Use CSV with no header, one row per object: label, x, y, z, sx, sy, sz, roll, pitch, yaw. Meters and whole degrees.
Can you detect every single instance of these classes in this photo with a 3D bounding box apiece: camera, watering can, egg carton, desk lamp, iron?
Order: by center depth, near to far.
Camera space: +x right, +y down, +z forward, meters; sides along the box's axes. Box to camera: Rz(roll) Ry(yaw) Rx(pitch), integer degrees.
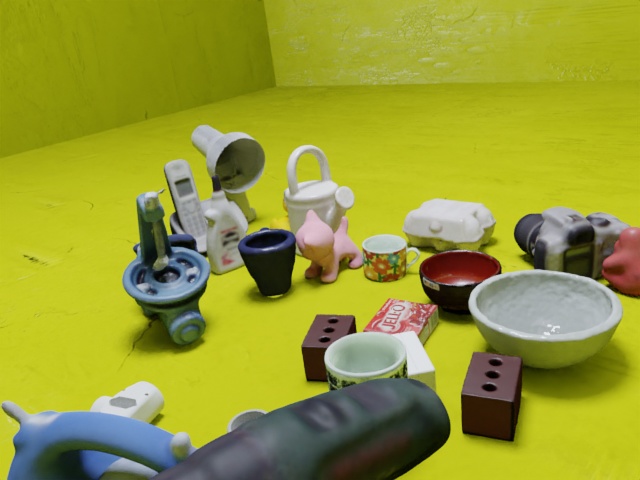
iron,-0.152,0.201,0.477,0.257,0.141,0.119,-1,23,17
camera,0.371,-0.006,0.870,0.143,0.101,0.136,-12,23,-11
egg carton,0.224,-0.024,1.003,0.149,0.069,0.107,10,28,37
watering can,-0.007,-0.075,1.037,0.172,0.194,0.101,4,25,27
desk lamp,-0.204,-0.133,1.217,0.118,0.214,0.202,-22,26,-32

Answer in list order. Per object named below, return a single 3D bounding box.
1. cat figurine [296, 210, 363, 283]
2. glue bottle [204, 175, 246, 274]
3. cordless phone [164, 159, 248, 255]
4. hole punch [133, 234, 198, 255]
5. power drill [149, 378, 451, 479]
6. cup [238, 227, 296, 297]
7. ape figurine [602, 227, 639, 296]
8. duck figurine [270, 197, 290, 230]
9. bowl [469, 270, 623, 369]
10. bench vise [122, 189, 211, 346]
cat figurine,0.009,0.003,0.941,0.067,0.118,0.128,13,30,41
glue bottle,-0.170,-0.030,1.008,0.078,0.173,0.037,-25,28,-36
cordless phone,-0.226,-0.074,1.115,0.093,0.185,0.148,14,31,42
hole punch,-0.273,0.023,1.019,0.109,0.091,0.101,-12,22,-10
power drill,-0.006,0.193,0.361,0.230,0.209,0.075,-23,27,-34
cup,-0.081,0.035,0.922,0.092,0.095,0.117,-10,22,-7
ape figurine,0.431,0.024,0.788,0.077,0.092,0.076,-3,23,10
duck figurine,-0.054,-0.053,1.143,0.105,0.086,0.077,-20,25,-29
bowl,0.261,0.102,0.675,0.167,0.075,0.167,-6,22,3
bench vise,-0.246,0.027,0.830,0.206,0.220,0.122,13,30,41
